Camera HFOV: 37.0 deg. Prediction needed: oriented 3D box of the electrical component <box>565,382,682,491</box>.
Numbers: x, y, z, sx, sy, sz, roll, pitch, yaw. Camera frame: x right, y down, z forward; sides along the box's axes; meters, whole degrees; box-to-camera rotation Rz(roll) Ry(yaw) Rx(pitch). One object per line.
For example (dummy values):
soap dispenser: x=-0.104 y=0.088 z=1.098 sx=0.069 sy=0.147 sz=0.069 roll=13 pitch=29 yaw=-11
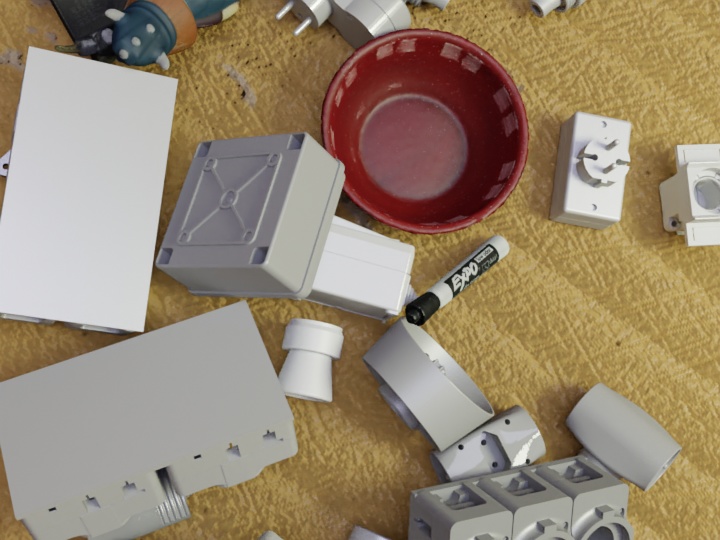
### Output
electrical component: x=0.190 y=0.140 z=0.820 sx=0.077 sy=0.043 sz=0.079 roll=40 pitch=110 yaw=23

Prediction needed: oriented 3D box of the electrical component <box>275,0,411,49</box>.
electrical component: x=-0.034 y=-0.215 z=0.844 sx=0.138 sy=0.052 sz=0.073 roll=43 pitch=78 yaw=0

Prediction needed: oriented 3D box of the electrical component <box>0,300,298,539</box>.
electrical component: x=-0.148 y=0.107 z=0.748 sx=0.186 sy=0.060 sz=0.105 roll=-19 pitch=53 yaw=-11

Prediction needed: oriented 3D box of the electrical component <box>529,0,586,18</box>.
electrical component: x=0.166 y=-0.232 z=0.881 sx=0.062 sy=0.043 sz=0.043 roll=-42 pitch=89 yaw=-11

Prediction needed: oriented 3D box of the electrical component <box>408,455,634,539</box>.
electrical component: x=0.114 y=0.195 z=0.759 sx=0.150 sy=0.062 sz=0.089 roll=-6 pitch=107 yaw=-27

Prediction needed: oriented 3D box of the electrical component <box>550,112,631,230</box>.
electrical component: x=0.187 y=-0.082 z=0.843 sx=0.047 sy=0.075 sz=0.083 roll=10 pitch=80 yaw=-6

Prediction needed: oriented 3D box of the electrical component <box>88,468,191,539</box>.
electrical component: x=-0.156 y=0.167 z=0.769 sx=0.081 sy=0.043 sz=0.043 roll=-19 pitch=84 yaw=-11

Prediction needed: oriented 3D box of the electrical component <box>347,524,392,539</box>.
electrical component: x=0.018 y=0.237 z=0.784 sx=0.079 sy=0.043 sz=0.077 roll=24 pitch=79 yaw=-4

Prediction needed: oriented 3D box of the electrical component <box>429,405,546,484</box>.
electrical component: x=0.104 y=0.154 z=0.810 sx=0.077 sy=0.043 sz=0.079 roll=-26 pitch=88 yaw=-12

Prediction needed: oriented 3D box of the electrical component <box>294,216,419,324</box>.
electrical component: x=0.000 y=0.000 z=0.810 sx=0.096 sy=0.061 sz=0.061 roll=15 pitch=79 yaw=-6

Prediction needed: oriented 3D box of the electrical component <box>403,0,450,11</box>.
electrical component: x=0.045 y=-0.231 z=0.863 sx=0.062 sy=0.043 sz=0.043 roll=32 pitch=78 yaw=-4

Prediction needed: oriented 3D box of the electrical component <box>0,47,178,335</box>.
electrical component: x=-0.202 y=-0.052 z=0.777 sx=0.105 sy=0.060 sz=0.186 roll=10 pitch=80 yaw=-20

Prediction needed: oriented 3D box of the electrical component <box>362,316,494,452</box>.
electrical component: x=0.050 y=0.082 z=0.788 sx=0.064 sy=0.099 sz=0.099 roll=-40 pitch=88 yaw=-6

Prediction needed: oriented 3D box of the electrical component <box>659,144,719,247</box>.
electrical component: x=0.271 y=-0.057 z=0.858 sx=0.042 sy=0.064 sz=0.081 roll=-2 pitch=81 yaw=-7

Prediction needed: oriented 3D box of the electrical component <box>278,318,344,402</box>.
electrical component: x=-0.038 y=0.068 z=0.802 sx=0.045 sy=0.045 sz=0.055 roll=12 pitch=79 yaw=-6

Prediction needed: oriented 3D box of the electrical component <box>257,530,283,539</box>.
electrical component: x=-0.078 y=0.266 z=0.733 sx=0.089 sy=0.061 sz=0.150 roll=40 pitch=96 yaw=-1

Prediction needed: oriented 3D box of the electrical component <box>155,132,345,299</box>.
electrical component: x=-0.078 y=-0.038 z=0.772 sx=0.109 sy=0.056 sz=0.108 roll=0 pitch=64 yaw=35
